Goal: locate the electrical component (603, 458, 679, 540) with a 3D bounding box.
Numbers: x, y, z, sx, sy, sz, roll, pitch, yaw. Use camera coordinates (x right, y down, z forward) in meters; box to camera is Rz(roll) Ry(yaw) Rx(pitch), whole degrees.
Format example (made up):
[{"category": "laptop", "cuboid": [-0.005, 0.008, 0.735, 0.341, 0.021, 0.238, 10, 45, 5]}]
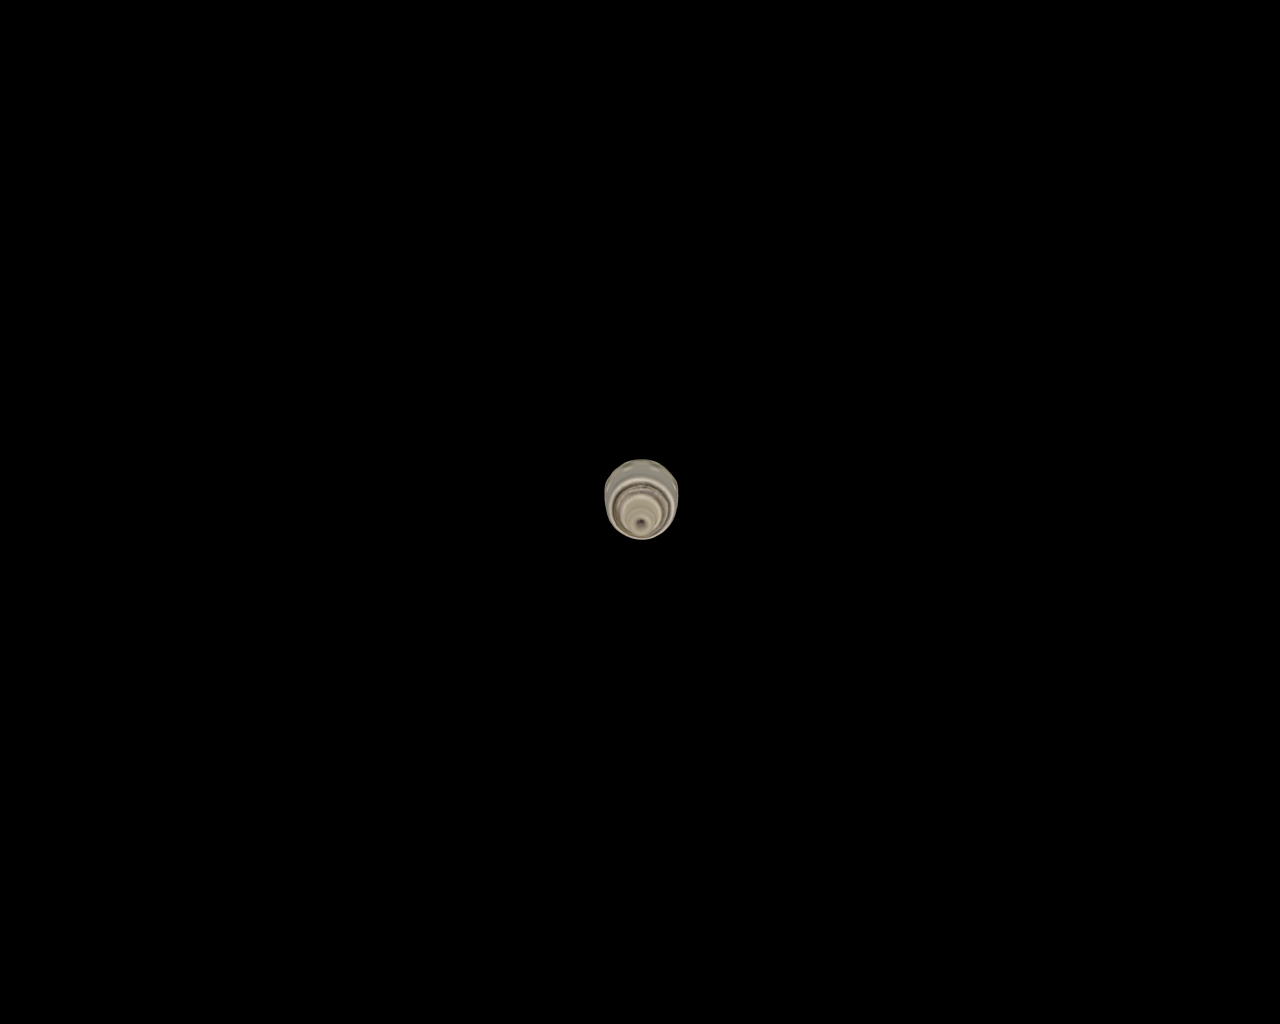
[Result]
[{"category": "electrical component", "cuboid": [0.001, -0.003, 0.650, 0.048, 0.048, 0.062, 0, 20, 0]}]
